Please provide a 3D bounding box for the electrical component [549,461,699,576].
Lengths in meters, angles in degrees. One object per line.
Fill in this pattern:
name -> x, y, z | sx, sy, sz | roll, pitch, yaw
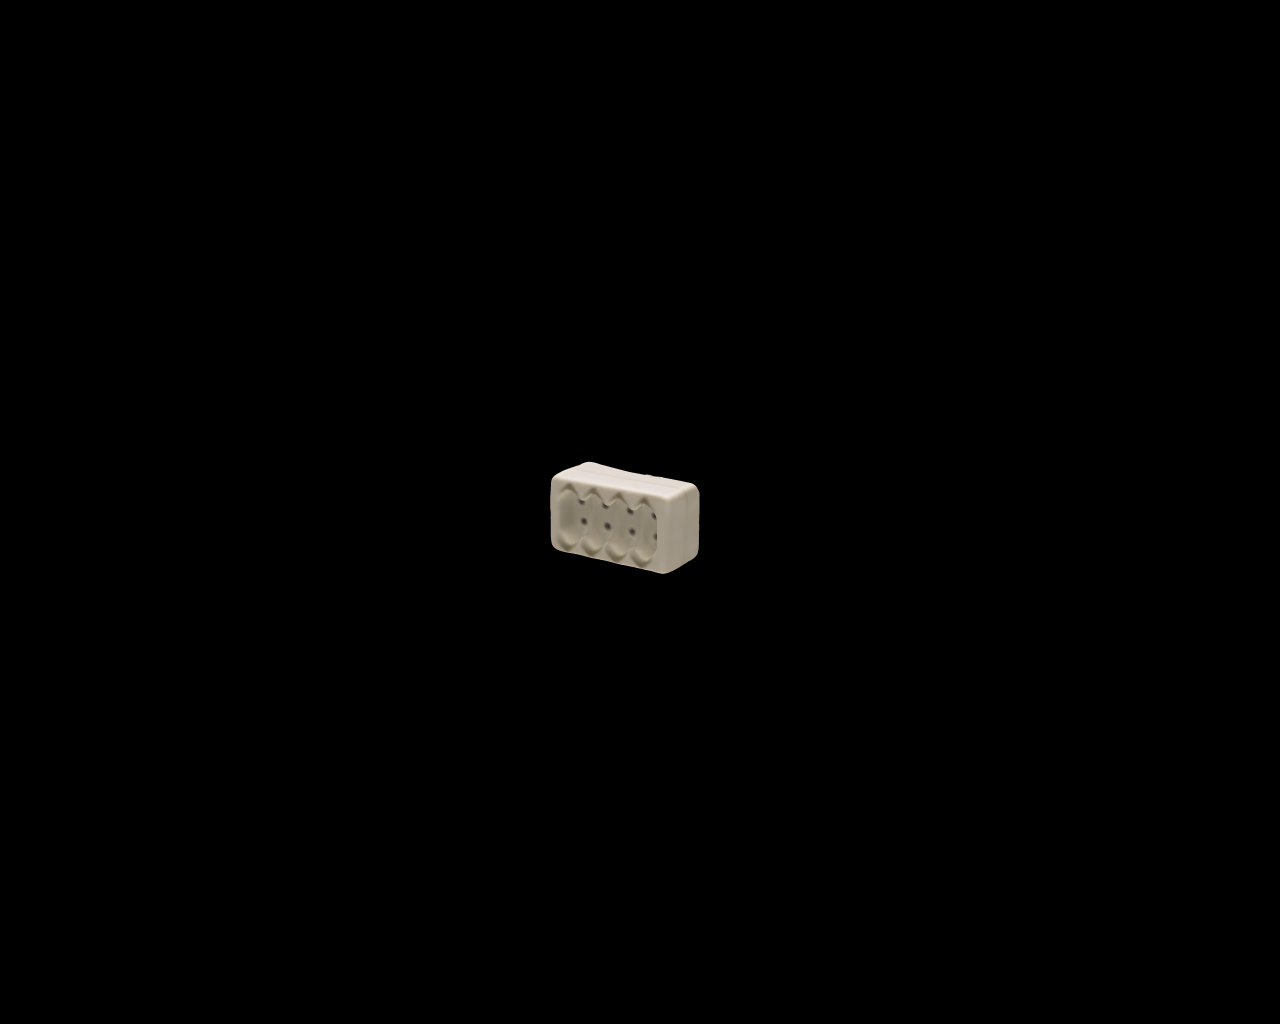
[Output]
electrical component -> 0.001, -0.003, 0.650 | 0.083, 0.047, 0.076 | 12, 23, 31
